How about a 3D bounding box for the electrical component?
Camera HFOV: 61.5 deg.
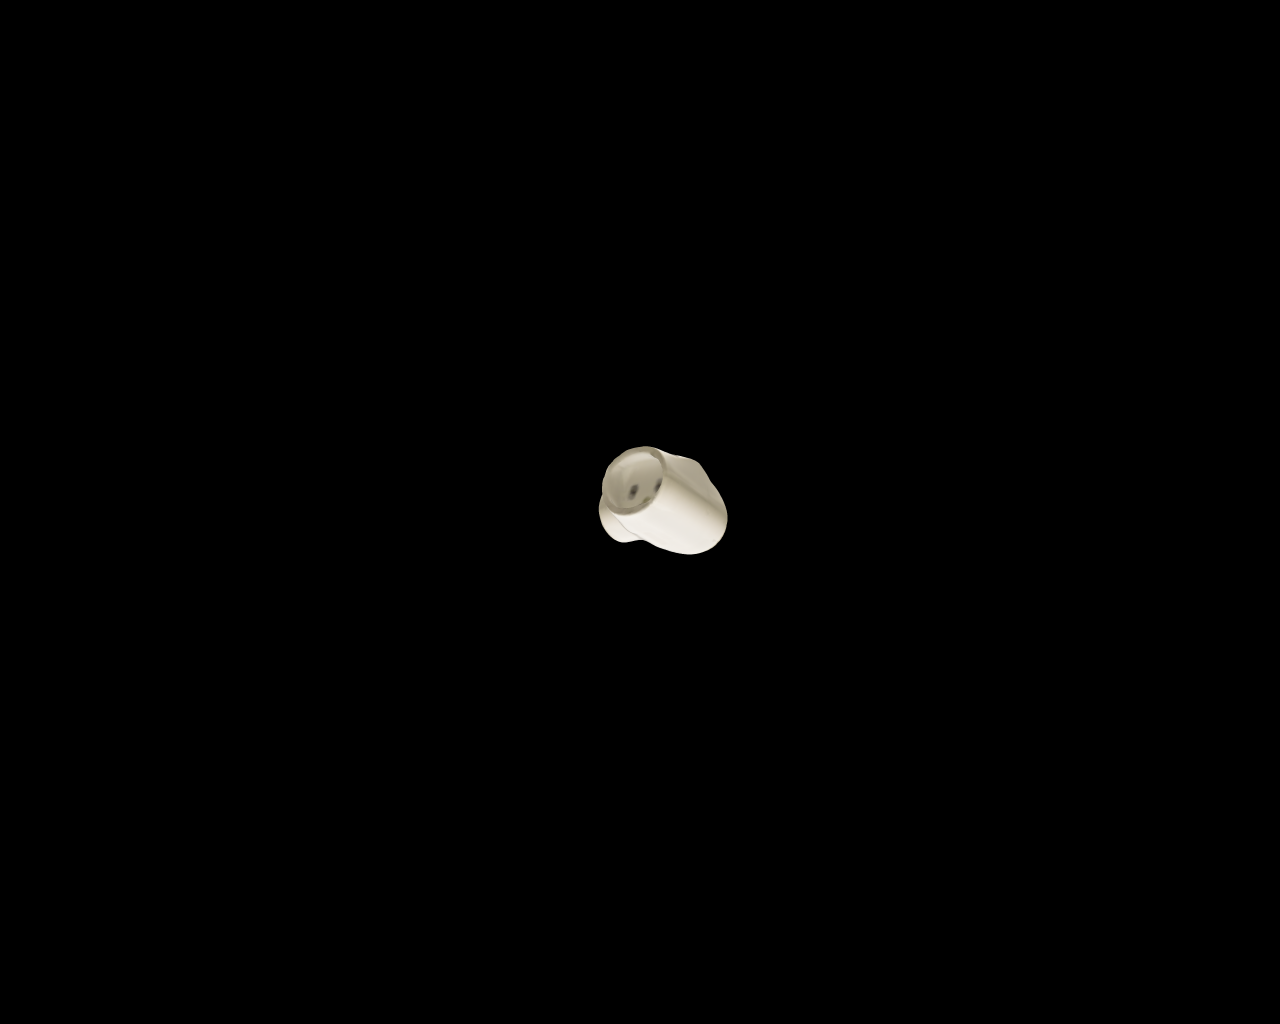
[{"bbox_3d":[0.001,-0.003,0.650,0.079,0.043,0.077,-13,-26,29],"label":"electrical component"}]
